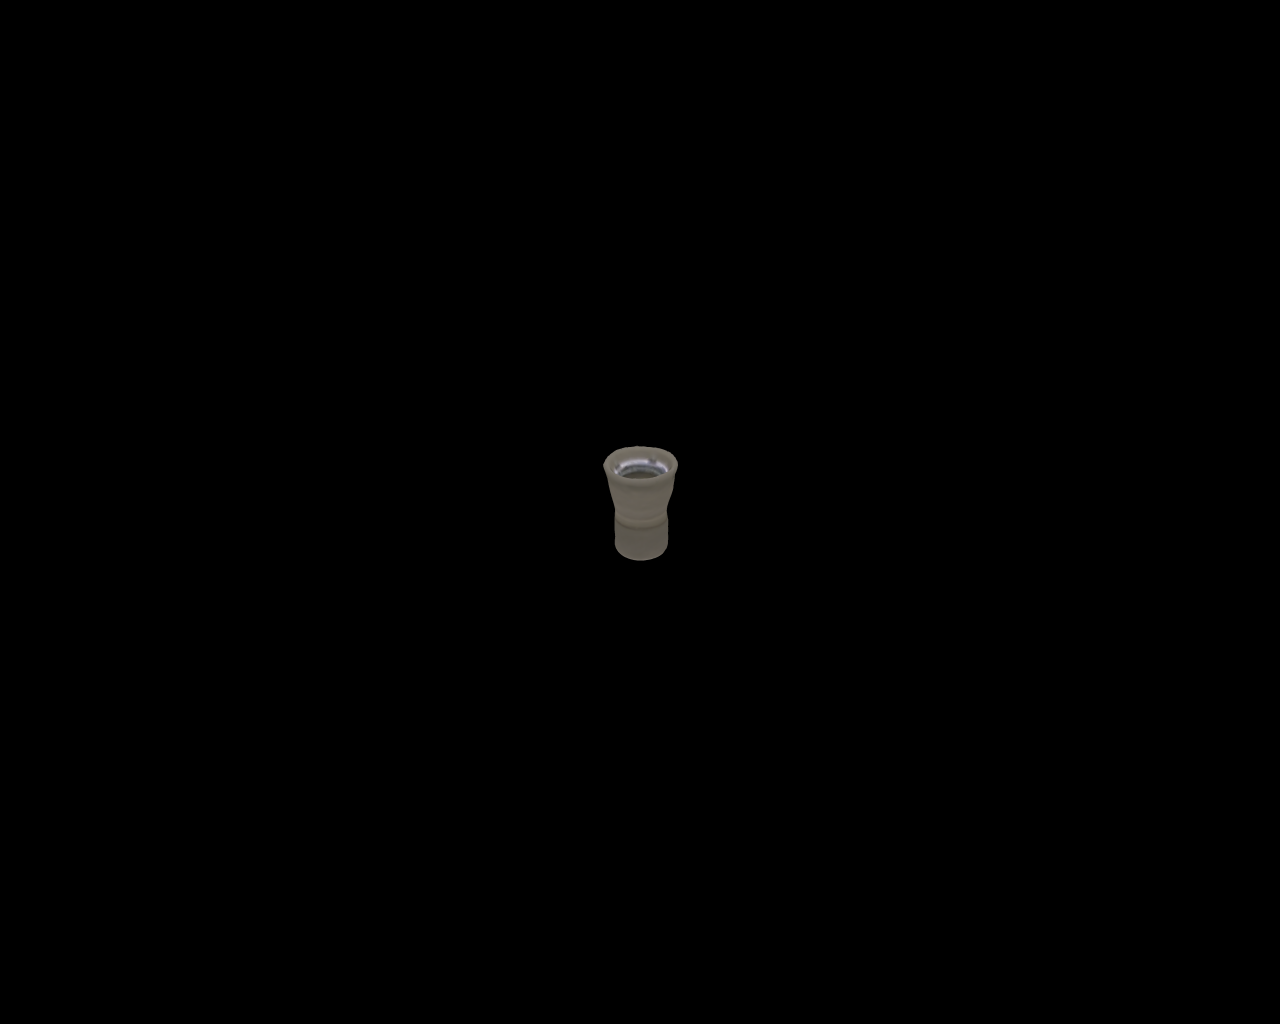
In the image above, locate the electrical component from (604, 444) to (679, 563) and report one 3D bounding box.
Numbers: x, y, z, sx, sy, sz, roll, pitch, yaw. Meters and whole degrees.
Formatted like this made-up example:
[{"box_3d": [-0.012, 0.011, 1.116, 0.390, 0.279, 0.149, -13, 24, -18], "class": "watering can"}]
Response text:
[{"box_3d": [0.001, -0.003, 0.650, 0.044, 0.065, 0.044, 0, 32, 0], "class": "electrical component"}]
